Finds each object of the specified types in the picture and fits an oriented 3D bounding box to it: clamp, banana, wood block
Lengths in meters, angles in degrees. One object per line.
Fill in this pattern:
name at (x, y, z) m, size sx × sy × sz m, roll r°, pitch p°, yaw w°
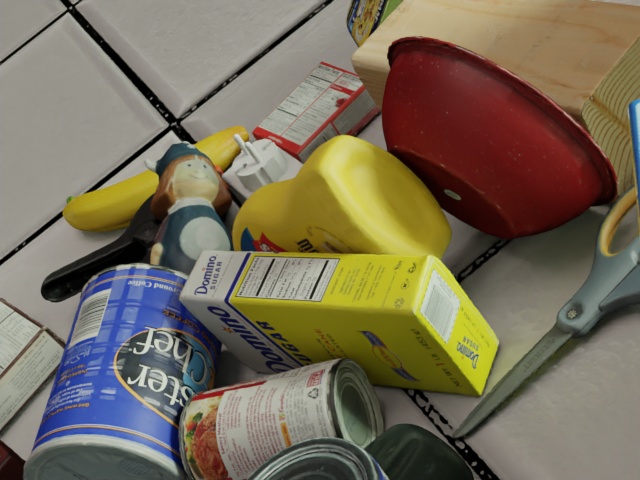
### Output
clamp at (-0.140, 0.006, 0.845) m, size 0.120 × 0.039 × 0.171 m, roll 18°, pitch 56°, yaw 29°
banana at (-0.151, -0.046, 0.913) m, size 0.198 × 0.037 × 0.069 m, roll -18°, pitch 44°, yaw 23°
wood block at (0.131, -0.103, 0.712) m, size 0.090 × 0.090 × 0.206 m, roll -49°, pitch 40°, yaw -15°

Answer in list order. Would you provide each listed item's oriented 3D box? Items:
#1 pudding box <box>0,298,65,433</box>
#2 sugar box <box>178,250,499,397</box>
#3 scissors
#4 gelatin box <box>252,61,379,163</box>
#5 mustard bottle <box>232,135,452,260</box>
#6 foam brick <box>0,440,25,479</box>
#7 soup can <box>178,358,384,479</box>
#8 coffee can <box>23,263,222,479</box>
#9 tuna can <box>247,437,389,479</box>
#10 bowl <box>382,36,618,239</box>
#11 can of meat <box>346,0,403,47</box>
pudding box at (-0.261, 0.107, 0.838) m, size 0.090 × 0.039 × 0.113 m, roll 21°, pitch 67°, yaw 47°
sugar box at (0.008, 0.049, 0.646) m, size 0.177 × 0.093 × 0.048 m, roll -2°, pitch 52°, yaw 37°
scissors at (0.161, 0.043, 0.589) m, size 0.096 × 0.016 × 0.201 m, roll 20°, pitch 69°, yaw 50°
gelatin box at (-0.001, -0.098, 0.859) m, size 0.089 × 0.030 × 0.073 m, roll -46°, pitch 37°, yaw -11°
mustard bottle at (-0.005, 0.001, 0.692) m, size 0.192 × 0.096 × 0.058 m, roll -27°, pitch 27°, yaw 58°
foam brick at (-0.231, 0.179, 0.728) m, size 0.078 × 0.053 × 0.051 m, roll -49°, pitch 39°, yaw -17°
soup can at (-0.022, 0.112, 0.624) m, size 0.102 × 0.068 × 0.068 m, roll -17°, pitch 42°, yaw 23°
coffee can at (-0.120, 0.100, 0.683) m, size 0.103 × 0.102 × 0.140 m, roll -17°, pitch 42°, yaw 23°
tuna can at (-0.003, 0.136, 0.502) m, size 0.086 × 0.033 × 0.086 m, roll -23°, pitch 34°, yaw 16°
bowl at (0.093, -0.049, 0.635) m, size 0.162 × 0.162 × 0.055 m, roll 27°, pitch 78°, yaw 49°
can of meat at (0.063, -0.188, 0.851) m, size 0.084 × 0.057 × 0.102 m, roll -113°, pitch 37°, yaw -54°
